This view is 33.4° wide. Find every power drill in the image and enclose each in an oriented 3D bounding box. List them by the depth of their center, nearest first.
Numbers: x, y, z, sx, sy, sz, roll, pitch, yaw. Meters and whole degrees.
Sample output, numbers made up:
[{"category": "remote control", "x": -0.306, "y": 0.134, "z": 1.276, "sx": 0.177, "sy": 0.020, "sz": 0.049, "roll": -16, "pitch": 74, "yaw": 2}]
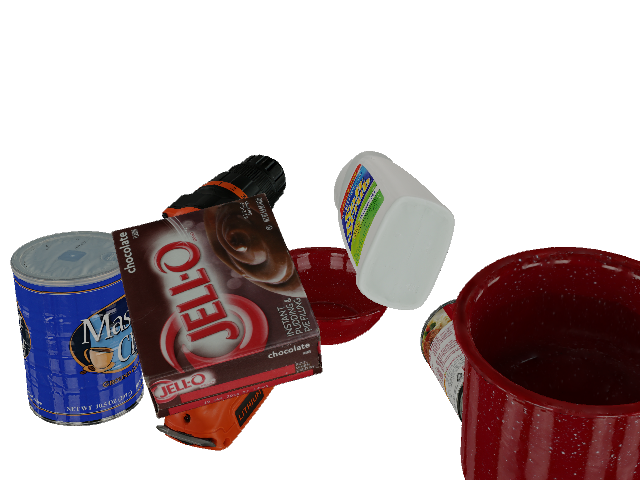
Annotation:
[{"category": "power drill", "x": -0.075, "y": 0.046, "z": 0.797, "sx": 0.057, "sy": 0.188, "sz": 0.184, "roll": 11, "pitch": 33, "yaw": 25}]

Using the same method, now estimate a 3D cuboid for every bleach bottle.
[{"category": "bleach bottle", "x": 0.053, "y": -0.023, "z": 1.007, "sx": 0.068, "sy": 0.102, "sz": 0.251, "roll": 19, "pitch": 11, "yaw": -15}]

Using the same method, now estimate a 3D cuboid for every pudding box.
[{"category": "pudding box", "x": -0.057, "y": 0.032, "z": 0.569, "sx": 0.090, "sy": 0.039, "sz": 0.113, "roll": -14, "pitch": 44, "yaw": -10}]

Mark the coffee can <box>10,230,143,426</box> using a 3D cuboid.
[{"category": "coffee can", "x": -0.210, "y": 0.075, "z": 0.933, "sx": 0.103, "sy": 0.140, "sz": 0.103, "roll": 0, "pitch": 23, "yaw": 0}]

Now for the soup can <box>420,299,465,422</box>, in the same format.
[{"category": "soup can", "x": 0.118, "y": 0.092, "z": 0.778, "sx": 0.068, "sy": 0.068, "sz": 0.102, "roll": 0, "pitch": 21, "yaw": -10}]

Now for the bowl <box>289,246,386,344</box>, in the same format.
[{"category": "bowl", "x": 0.005, "y": 0.067, "z": 1.163, "sx": 0.162, "sy": 0.055, "sz": 0.162, "roll": 1, "pitch": 28, "yaw": -1}]

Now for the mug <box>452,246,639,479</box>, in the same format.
[{"category": "mug", "x": 0.108, "y": 0.063, "z": 0.406, "sx": 0.117, "sy": 0.081, "sz": 0.093, "roll": 7, "pitch": 37, "yaw": 13}]
